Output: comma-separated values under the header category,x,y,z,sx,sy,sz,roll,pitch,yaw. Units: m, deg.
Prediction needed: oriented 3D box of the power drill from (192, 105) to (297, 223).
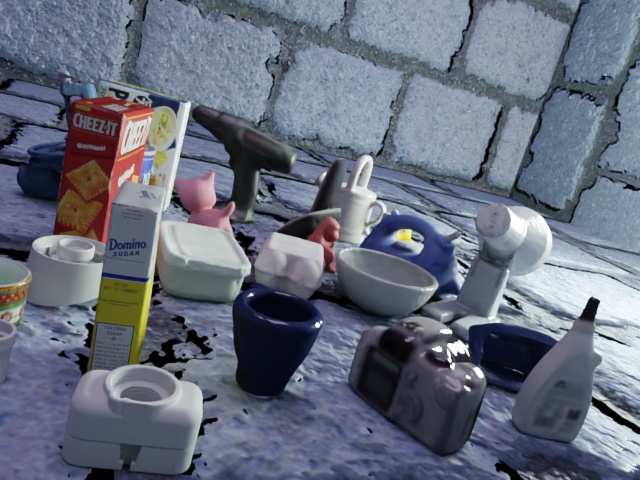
category,x,y,z,sx,sy,sz,roll,pitch,yaw
power drill,-0.173,-0.150,1.188,0.229,0.208,0.075,15,14,-3

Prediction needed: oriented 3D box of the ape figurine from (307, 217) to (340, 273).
category,x,y,z,sx,sy,sz,roll,pitch,yaw
ape figurine,0.010,0.004,1.042,0.076,0.092,0.078,20,15,15

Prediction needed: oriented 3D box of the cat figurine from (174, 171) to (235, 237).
category,x,y,z,sx,sy,sz,roll,pitch,yaw
cat figurine,-0.200,-0.061,1.003,0.127,0.118,0.067,24,16,27

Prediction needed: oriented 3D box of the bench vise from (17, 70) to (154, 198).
category,x,y,z,sx,sy,sz,roll,pitch,yaw
bench vise,-0.396,-0.168,0.990,0.208,0.220,0.121,5,18,-37

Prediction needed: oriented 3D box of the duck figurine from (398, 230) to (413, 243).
category,x,y,z,sx,sy,sz,roll,pitch,yaw
duck figurine,0.174,0.000,1.245,0.077,0.086,0.105,26,18,35

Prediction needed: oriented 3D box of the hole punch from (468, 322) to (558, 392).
category,x,y,z,sx,sy,sz,roll,pitch,yaw
hole punch,0.257,0.145,0.780,0.108,0.091,0.101,15,14,-2

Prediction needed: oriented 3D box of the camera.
category,x,y,z,sx,sy,sz,roll,pitch,yaw
camera,0.128,0.142,0.632,0.137,0.101,0.142,1,20,-45

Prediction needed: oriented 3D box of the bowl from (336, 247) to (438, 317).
category,x,y,z,sx,sy,sz,roll,pitch,yaw
bowl,0.097,0.075,0.904,0.167,0.075,0.167,15,14,-4

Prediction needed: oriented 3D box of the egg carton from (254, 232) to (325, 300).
category,x,y,z,sx,sy,sz,roll,pitch,yaw
egg carton,-0.046,0.041,0.888,0.107,0.069,0.150,15,14,-4

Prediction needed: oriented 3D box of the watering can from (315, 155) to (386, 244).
category,x,y,z,sx,sy,sz,roll,pitch,yaw
watering can,0.067,-0.100,1.288,0.173,0.194,0.101,16,14,1

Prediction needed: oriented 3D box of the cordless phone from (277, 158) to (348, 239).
category,x,y,z,sx,sy,sz,roll,pitch,yaw
cordless phone,-0.005,-0.077,1.143,0.094,0.185,0.148,21,15,18

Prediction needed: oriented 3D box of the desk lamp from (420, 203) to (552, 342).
category,x,y,z,sx,sy,sz,roll,pitch,yaw
desk lamp,0.285,0.043,0.950,0.117,0.213,0.204,26,17,33

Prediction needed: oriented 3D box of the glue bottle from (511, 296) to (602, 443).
category,x,y,z,sx,sy,sz,roll,pitch,yaw
glue bottle,0.280,0.143,0.647,0.078,0.173,0.037,14,14,-8

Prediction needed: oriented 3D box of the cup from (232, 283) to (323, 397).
category,x,y,z,sx,sy,sz,roll,pitch,yaw
cup,-0.057,0.103,0.590,0.092,0.095,0.117,8,17,-30

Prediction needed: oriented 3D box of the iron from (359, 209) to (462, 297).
category,x,y,z,sx,sy,sz,roll,pitch,yaw
iron,0.158,0.012,1.071,0.119,0.141,0.257,5,18,-37
